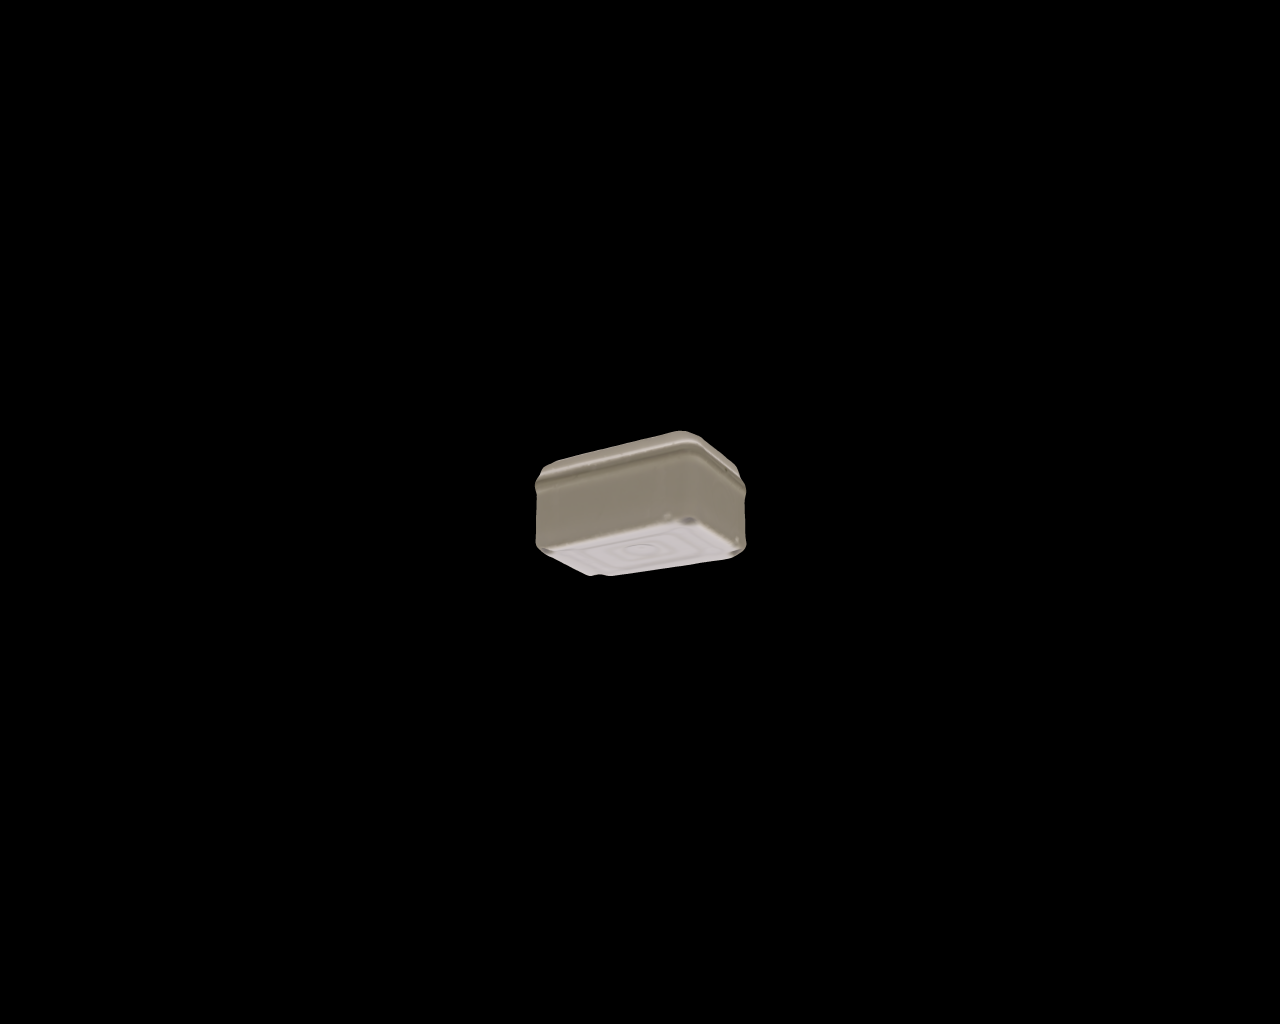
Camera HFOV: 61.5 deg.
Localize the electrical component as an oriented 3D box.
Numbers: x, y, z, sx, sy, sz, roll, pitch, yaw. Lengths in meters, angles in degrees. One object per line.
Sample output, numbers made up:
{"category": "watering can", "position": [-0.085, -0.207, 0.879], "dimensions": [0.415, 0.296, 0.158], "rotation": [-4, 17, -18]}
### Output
{"category": "electrical component", "position": [0.001, -0.003, 0.650], "dimensions": [0.113, 0.057, 0.078], "rotation": [-11, -23, 27]}
